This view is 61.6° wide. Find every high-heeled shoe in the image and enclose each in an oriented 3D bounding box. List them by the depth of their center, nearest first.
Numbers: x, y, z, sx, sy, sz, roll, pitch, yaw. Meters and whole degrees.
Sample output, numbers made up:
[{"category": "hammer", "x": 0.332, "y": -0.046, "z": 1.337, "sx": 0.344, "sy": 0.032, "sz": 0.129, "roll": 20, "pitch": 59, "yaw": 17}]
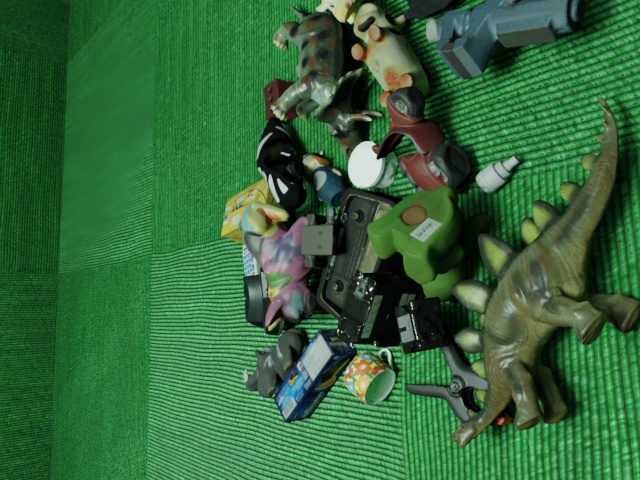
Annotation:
[{"category": "high-heeled shoe", "x": -0.075, "y": -0.165, "z": 1.048, "sx": 0.145, "sy": 0.086, "sz": 0.249, "roll": 109, "pitch": 149, "yaw": -66}]

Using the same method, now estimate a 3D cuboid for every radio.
[{"category": "radio", "x": 0.078, "y": 0.029, "z": 0.920, "sx": 0.131, "sy": 0.073, "sz": 0.229, "roll": 30, "pitch": 108, "yaw": 47}]

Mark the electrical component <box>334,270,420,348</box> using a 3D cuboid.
[{"category": "electrical component", "x": 0.097, "y": 0.108, "z": 0.842, "sx": 0.058, "sy": 0.134, "sz": 0.114, "roll": 32, "pitch": 108, "yaw": 46}]

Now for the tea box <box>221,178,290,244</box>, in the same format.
[{"category": "tea box", "x": -0.138, "y": -0.062, "z": 1.170, "sx": 0.170, "sy": 0.068, "sz": 0.098, "roll": -18, "pitch": 57, "yaw": 46}]

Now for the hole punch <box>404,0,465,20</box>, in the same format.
[{"category": "hole punch", "x": 0.191, "y": -0.421, "z": 0.844, "sx": 0.142, "sy": 0.092, "sz": 0.115, "roll": -10, "pitch": 108, "yaw": 46}]

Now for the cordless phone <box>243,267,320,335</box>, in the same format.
[{"category": "cordless phone", "x": -0.061, "y": 0.097, "z": 1.085, "sx": 0.184, "sy": 0.088, "sz": 0.147, "roll": -30, "pitch": 50, "yaw": 26}]

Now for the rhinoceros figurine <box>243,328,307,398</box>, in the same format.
[{"category": "rhinoceros figurine", "x": -0.092, "y": 0.257, "z": 1.095, "sx": 0.190, "sy": 0.073, "sz": 0.112, "roll": -52, "pitch": 52, "yaw": 32}]

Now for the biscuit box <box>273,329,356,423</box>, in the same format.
[{"category": "biscuit box", "x": -0.013, "y": 0.257, "z": 1.011, "sx": 0.059, "sy": 0.063, "sz": 0.202, "roll": 54, "pitch": 125, "yaw": 37}]

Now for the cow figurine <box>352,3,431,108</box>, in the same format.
[{"category": "cow figurine", "x": 0.119, "y": -0.312, "z": 0.891, "sx": 0.085, "sy": 0.127, "sz": 0.195, "roll": -40, "pitch": 72, "yaw": 40}]

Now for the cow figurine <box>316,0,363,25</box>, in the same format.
[{"category": "cow figurine", "x": 0.034, "y": -0.432, "z": 0.947, "sx": 0.068, "sy": 0.098, "sz": 0.167, "roll": -62, "pitch": 1, "yaw": 31}]

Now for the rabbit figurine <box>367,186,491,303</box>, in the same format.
[{"category": "rabbit figurine", "x": 0.165, "y": 0.011, "z": 0.778, "sx": 0.121, "sy": 0.170, "sz": 0.159, "roll": 22, "pitch": 63, "yaw": 42}]

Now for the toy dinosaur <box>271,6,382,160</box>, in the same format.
[{"category": "toy dinosaur", "x": 0.007, "y": -0.344, "z": 1.019, "sx": 0.192, "sy": 0.131, "sz": 0.405, "roll": -21, "pitch": 66, "yaw": 34}]

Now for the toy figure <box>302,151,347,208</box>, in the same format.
[{"category": "toy figure", "x": 0.004, "y": -0.125, "z": 1.039, "sx": 0.064, "sy": 0.057, "sz": 0.155, "roll": -34, "pitch": 51, "yaw": -1}]

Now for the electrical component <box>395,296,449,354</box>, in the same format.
[{"category": "electrical component", "x": 0.142, "y": 0.127, "z": 0.789, "sx": 0.119, "sy": 0.048, "sz": 0.075, "roll": 133, "pitch": 130, "yaw": -74}]

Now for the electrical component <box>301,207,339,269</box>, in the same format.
[{"category": "electrical component", "x": -0.001, "y": -0.001, "z": 0.935, "sx": 0.078, "sy": 0.045, "sz": 0.102, "roll": -7, "pitch": 81, "yaw": 25}]

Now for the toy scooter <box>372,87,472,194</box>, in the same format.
[{"category": "toy scooter", "x": 0.145, "y": -0.136, "z": 0.839, "sx": 0.184, "sy": 0.075, "sz": 0.135, "roll": 57, "pitch": 145, "yaw": 2}]

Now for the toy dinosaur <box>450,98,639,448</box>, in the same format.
[{"category": "toy dinosaur", "x": 0.275, "y": 0.062, "z": 0.669, "sx": 0.199, "sy": 0.105, "sz": 0.471, "roll": 44, "pitch": 112, "yaw": 46}]

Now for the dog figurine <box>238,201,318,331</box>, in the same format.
[{"category": "dog figurine", "x": -0.083, "y": 0.055, "z": 1.003, "sx": 0.108, "sy": 0.192, "sz": 0.219, "roll": 103, "pitch": -176, "yaw": -73}]

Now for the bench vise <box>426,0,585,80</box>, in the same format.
[{"category": "bench vise", "x": 0.259, "y": -0.336, "z": 0.725, "sx": 0.224, "sy": 0.128, "sz": 0.240, "roll": 7, "pitch": 71, "yaw": 59}]
